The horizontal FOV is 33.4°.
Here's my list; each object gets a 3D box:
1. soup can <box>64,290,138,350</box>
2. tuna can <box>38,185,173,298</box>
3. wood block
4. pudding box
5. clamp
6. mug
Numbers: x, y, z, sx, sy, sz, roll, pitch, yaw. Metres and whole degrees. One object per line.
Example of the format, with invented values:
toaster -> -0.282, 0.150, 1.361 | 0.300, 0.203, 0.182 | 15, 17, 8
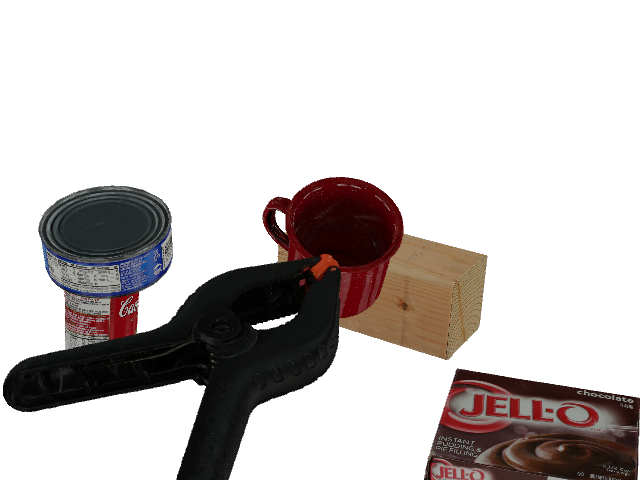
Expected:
soup can -> -0.203, 0.082, 0.985 | 0.068, 0.102, 0.068 | 5, 18, -2
tuna can -> -0.140, 0.001, 0.705 | 0.086, 0.034, 0.086 | 1, 35, -1
wood block -> 0.063, 0.045, 1.151 | 0.206, 0.091, 0.090 | 16, 28, 27
pudding box -> 0.123, 0.118, 0.611 | 0.113, 0.039, 0.090 | 9, 28, 13
clamp -> -0.042, 0.060, 0.486 | 0.171, 0.039, 0.120 | -28, 51, -32
mug -> 0.004, 0.005, 0.863 | 0.117, 0.093, 0.081 | 25, -35, 12
